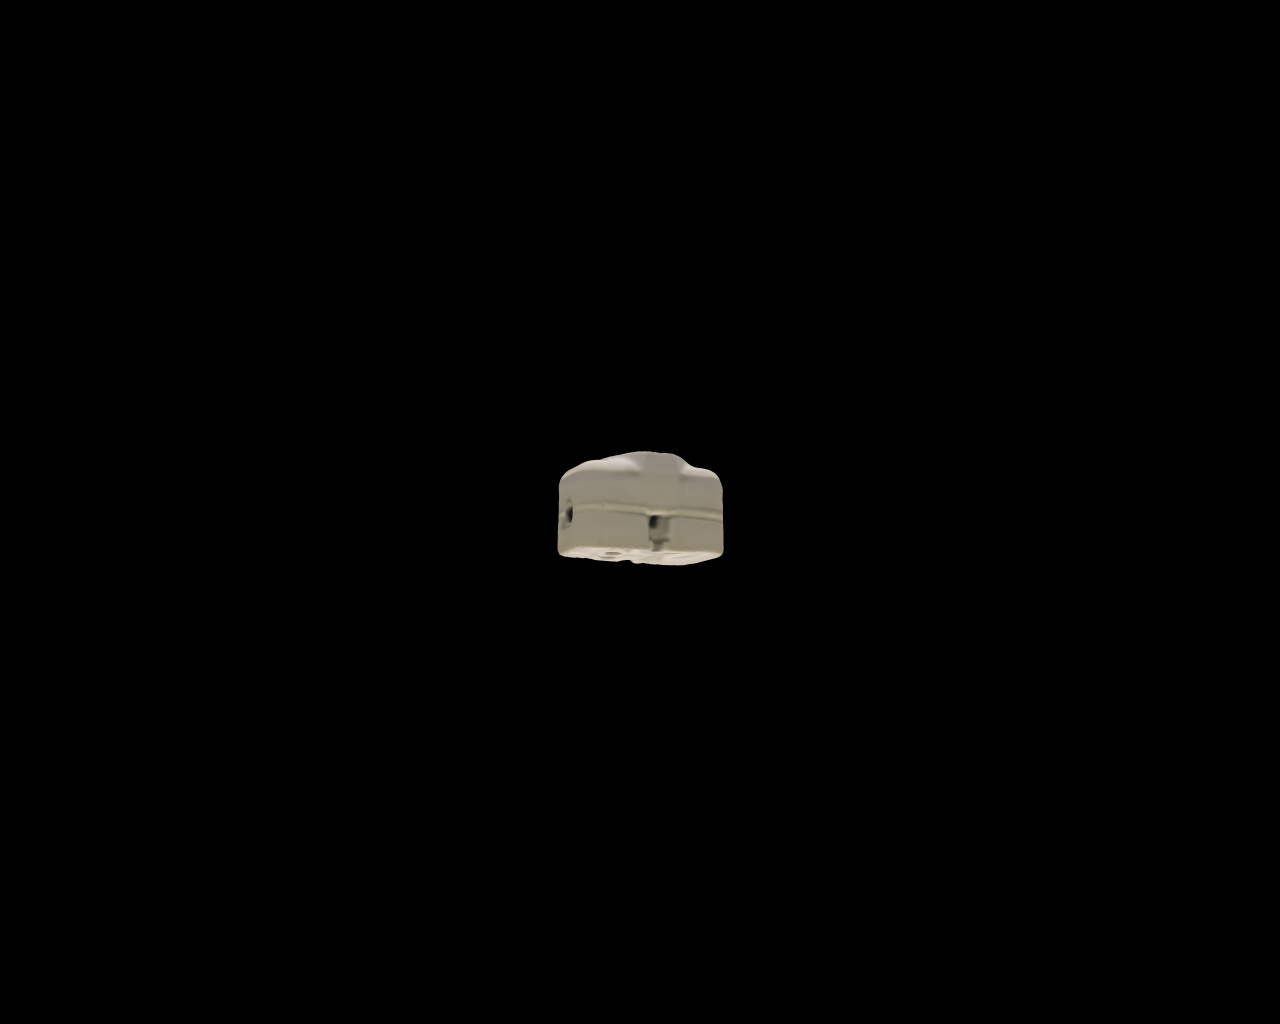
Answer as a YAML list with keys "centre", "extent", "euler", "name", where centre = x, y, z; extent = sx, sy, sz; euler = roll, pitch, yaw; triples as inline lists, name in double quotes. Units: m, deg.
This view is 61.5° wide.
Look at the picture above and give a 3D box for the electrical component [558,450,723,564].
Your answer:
- centre: [0.001, -0.003, 0.650]
  extent: [0.095, 0.059, 0.053]
  euler: [5, -11, -24]
  name: "electrical component"
